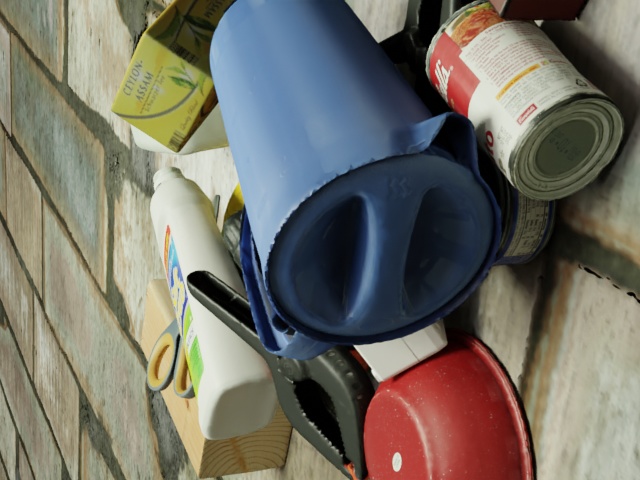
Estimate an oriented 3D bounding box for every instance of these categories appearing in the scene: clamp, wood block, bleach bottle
[{"bbox_3d":[0.069,-0.126,0.687,0.172,0.039,0.120,106,146,-50],"label":"clamp"},{"bbox_3d":[-0.019,0.087,0.803,0.165,0.036,0.210,-20,96,50],"label":"clamp"},{"bbox_3d":[-0.107,0.130,1.068,0.206,0.090,0.091,-126,39,-49],"label":"wood block"},{"bbox_3d":[-0.103,0.042,0.942,0.103,0.068,0.251,105,148,-50],"label":"bleach bottle"}]

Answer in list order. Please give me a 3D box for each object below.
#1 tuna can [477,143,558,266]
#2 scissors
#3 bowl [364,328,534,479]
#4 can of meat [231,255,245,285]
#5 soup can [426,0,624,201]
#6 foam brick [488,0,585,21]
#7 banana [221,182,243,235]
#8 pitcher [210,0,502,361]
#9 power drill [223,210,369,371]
[{"bbox_3d":[0.104,-0.026,0.644,0.086,0.033,0.086,175,90,-65],"label":"tuna can"},{"bbox_3d":[-0.130,0.060,1.024,0.096,0.016,0.201,-28,51,40],"label":"scissors"},{"bbox_3d":[0.074,0.142,0.715,0.162,0.055,0.162,175,90,-66],"label":"bowl"},{"bbox_3d":[-0.050,0.043,0.970,0.102,0.057,0.084,-42,58,60],"label":"can of meat"},{"bbox_3d":[0.110,-0.078,0.580,0.102,0.068,0.069,-119,34,-43],"label":"soup can"},{"bbox_3d":[0.111,-0.164,0.580,0.051,0.052,0.078,112,145,-44],"label":"foam brick"},{"bbox_3d":[-0.039,-0.048,0.938,0.198,0.037,0.069,-38,45,54],"label":"banana"},{"bbox_3d":[0.000,-0.053,0.659,0.243,0.149,0.145,-113,3,-48],"label":"pitcher"},{"bbox_3d":[-0.005,0.001,0.828,0.184,0.057,0.188,51,144,26],"label":"power drill"}]
